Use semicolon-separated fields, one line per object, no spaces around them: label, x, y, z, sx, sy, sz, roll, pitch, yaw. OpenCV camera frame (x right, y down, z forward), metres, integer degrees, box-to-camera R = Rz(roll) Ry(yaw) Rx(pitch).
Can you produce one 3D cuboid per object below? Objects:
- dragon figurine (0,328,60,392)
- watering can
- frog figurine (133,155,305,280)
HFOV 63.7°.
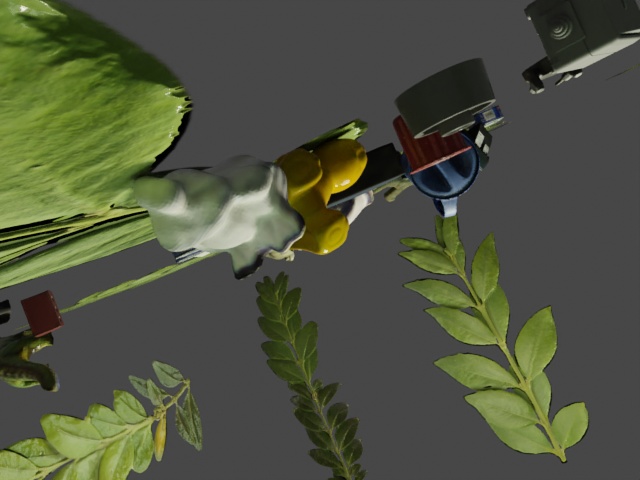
dragon figurine;-0.650;0.234;1.003;0.242;0.122;0.409;5;177;-31
watering can;0.004;-0.063;1.253;0.226;0.103;0.347;-44;-164;-14
frog figurine;-0.107;-0.037;0.497;0.136;0.125;0.158;-12;152;43
